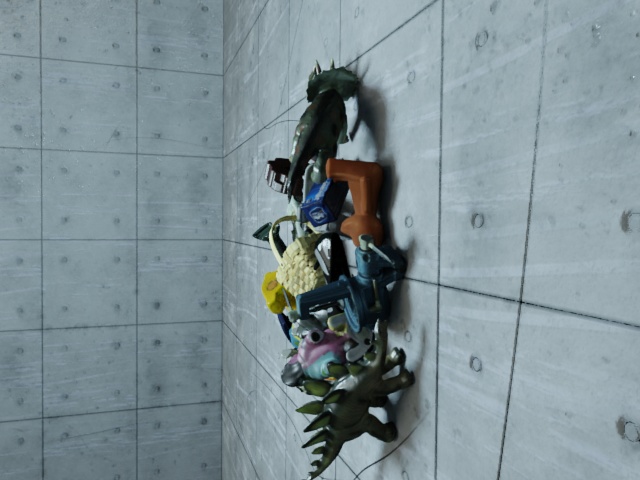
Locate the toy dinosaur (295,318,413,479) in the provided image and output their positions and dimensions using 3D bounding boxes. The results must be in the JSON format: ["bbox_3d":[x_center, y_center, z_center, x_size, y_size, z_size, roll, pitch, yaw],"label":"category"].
[{"bbox_3d":[0.054,0.349,1.088,0.105,0.198,0.470,-115,32,-57],"label":"toy dinosaur"}]

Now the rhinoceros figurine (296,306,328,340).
[{"bbox_3d":[0.005,0.195,1.346,0.190,0.112,0.073,-32,24,39],"label":"rhinoceros figurine"}]

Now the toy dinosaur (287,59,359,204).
[{"bbox_3d":[0.002,-0.262,1.198,0.405,0.131,0.192,-76,-8,-49],"label":"toy dinosaur"}]

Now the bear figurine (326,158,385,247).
[{"bbox_3d":[0.077,-0.068,1.142,0.120,0.132,0.195,-16,-68,-78],"label":"bear figurine"}]

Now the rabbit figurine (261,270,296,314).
[{"bbox_3d":[-0.096,0.174,1.589,0.122,0.173,0.163,-54,34,-11],"label":"rabbit figurine"}]

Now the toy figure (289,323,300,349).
[{"bbox_3d":[-0.042,0.257,1.552,0.082,0.089,0.180,56,153,37],"label":"toy figure"}]

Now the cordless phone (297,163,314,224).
[{"bbox_3d":[-0.016,-0.116,1.324,0.184,0.089,0.146,-28,-56,-64],"label":"cordless phone"}]

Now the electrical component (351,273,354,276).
[{"bbox_3d":[0.103,0.082,1.174,0.102,0.045,0.078,108,156,-43],"label":"electrical component"}]

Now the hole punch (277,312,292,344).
[{"bbox_3d":[-0.089,0.263,1.679,0.142,0.092,0.115,-128,38,-56],"label":"hole punch"}]

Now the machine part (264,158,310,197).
[{"bbox_3d":[-0.068,-0.177,1.491,0.179,0.179,0.056,-119,37,-55],"label":"machine part"}]

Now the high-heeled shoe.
[{"bbox_3d":[0.060,0.103,1.219,0.249,0.086,0.145,55,141,18],"label":"high-heeled shoe"}]

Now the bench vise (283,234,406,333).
[{"bbox_3d":[0.051,0.102,1.062,0.129,0.241,0.223,-116,16,-45],"label":"bench vise"}]

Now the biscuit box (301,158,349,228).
[{"bbox_3d":[0.021,-0.110,1.228,0.062,0.059,0.203,59,-150,-24],"label":"biscuit box"}]

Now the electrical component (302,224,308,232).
[{"bbox_3d":[-0.021,-0.083,1.535,0.075,0.048,0.119,-139,52,-66],"label":"electrical component"}]

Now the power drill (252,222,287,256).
[{"bbox_3d":[-0.121,0.048,1.660,0.207,0.086,0.232,62,160,-18],"label":"power drill"}]

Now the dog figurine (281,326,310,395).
[{"bbox_3d":[-0.014,0.320,1.475,0.121,0.172,0.190,31,155,31],"label":"dog figurine"}]

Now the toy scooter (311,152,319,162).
[{"bbox_3d":[-0.003,-0.304,1.444,0.135,0.075,0.183,-133,50,-64],"label":"toy scooter"}]

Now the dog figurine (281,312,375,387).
[{"bbox_3d":[0.009,0.256,1.196,0.108,0.191,0.219,57,150,14],"label":"dog figurine"}]

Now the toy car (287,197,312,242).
[{"bbox_3d":[-0.067,-0.063,1.657,0.073,0.056,0.202,111,152,-47],"label":"toy car"}]
